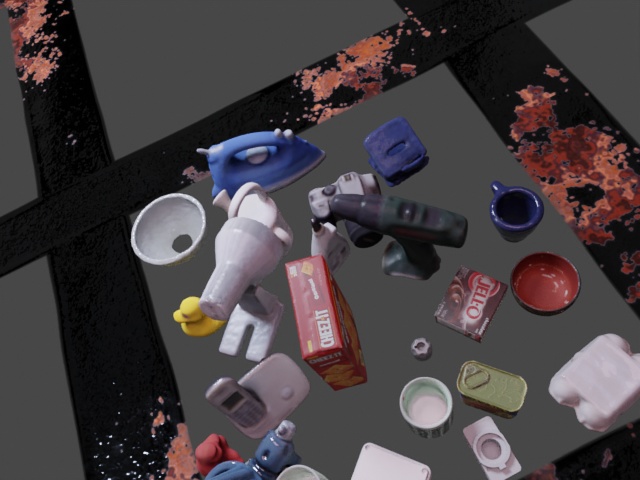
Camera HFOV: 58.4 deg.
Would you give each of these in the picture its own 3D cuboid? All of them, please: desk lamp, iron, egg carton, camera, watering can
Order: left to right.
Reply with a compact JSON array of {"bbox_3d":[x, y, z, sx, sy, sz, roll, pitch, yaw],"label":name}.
[{"bbox_3d":[-0.135,0.091,1.026,0.117,0.214,0.203,9,65,19],"label":"desk lamp"},{"bbox_3d":[-0.132,-0.040,1.106,0.172,0.194,0.101,6,65,18],"label":"watering can"},{"bbox_3d":[-0.125,-0.182,1.209,0.258,0.142,0.118,-17,60,5],"label":"iron"},{"bbox_3d":[0.059,-0.054,1.118,0.143,0.101,0.136,-19,60,4],"label":"camera"},{"bbox_3d":[0.440,0.220,0.894,0.150,0.069,0.107,-41,61,-8],"label":"egg carton"}]

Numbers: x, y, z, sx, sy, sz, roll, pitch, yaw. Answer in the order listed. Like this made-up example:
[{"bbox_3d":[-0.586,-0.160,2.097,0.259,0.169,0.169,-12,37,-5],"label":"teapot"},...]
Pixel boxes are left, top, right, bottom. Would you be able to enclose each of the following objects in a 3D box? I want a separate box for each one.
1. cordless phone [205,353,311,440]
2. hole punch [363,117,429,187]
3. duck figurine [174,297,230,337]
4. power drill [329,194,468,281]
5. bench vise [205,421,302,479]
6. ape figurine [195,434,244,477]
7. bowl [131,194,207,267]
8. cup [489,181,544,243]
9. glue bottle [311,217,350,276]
[{"bbox_3d":[-0.105,0.246,0.953,0.148,0.185,0.094,-44,61,-10],"label":"cordless phone"},{"bbox_3d":[0.156,-0.181,1.166,0.109,0.091,0.101,-34,60,-4],"label":"hole punch"},{"bbox_3d":[-0.230,0.137,1.101,0.104,0.086,0.077,-25,59,1],"label":"duck figurine"},{"bbox_3d":[0.143,-0.007,1.009,0.229,0.209,0.075,6,65,18],"label":"power drill"},{"bbox_3d":[-0.125,0.363,0.877,0.121,0.220,0.207,12,66,20],"label":"bench vise"},{"bbox_3d":[-0.179,0.365,0.964,0.076,0.092,0.077,-15,60,7],"label":"ape figurine"},{"bbox_3d":[-0.304,-0.010,1.204,0.167,0.075,0.167,-6,62,11],"label":"bowl"},{"bbox_3d":[0.346,-0.046,1.043,0.091,0.095,0.117,-30,60,-2],"label":"cup"},{"bbox_3d":[0.010,0.004,1.058,0.037,0.173,0.078,33,75,27],"label":"glue bottle"}]
